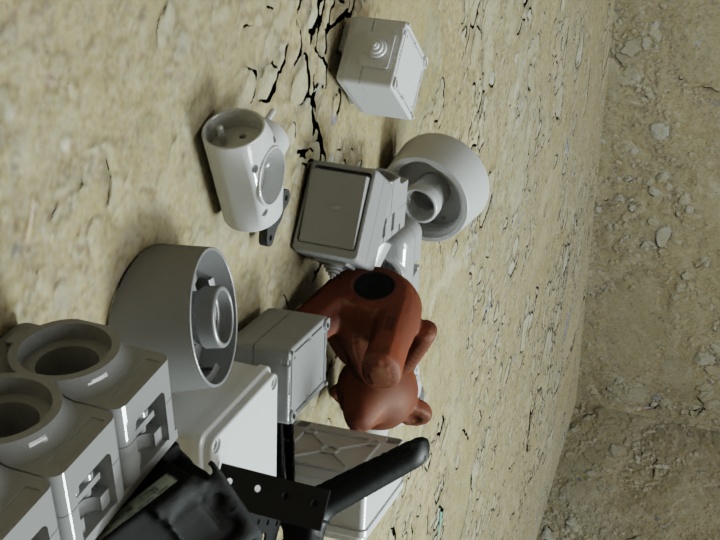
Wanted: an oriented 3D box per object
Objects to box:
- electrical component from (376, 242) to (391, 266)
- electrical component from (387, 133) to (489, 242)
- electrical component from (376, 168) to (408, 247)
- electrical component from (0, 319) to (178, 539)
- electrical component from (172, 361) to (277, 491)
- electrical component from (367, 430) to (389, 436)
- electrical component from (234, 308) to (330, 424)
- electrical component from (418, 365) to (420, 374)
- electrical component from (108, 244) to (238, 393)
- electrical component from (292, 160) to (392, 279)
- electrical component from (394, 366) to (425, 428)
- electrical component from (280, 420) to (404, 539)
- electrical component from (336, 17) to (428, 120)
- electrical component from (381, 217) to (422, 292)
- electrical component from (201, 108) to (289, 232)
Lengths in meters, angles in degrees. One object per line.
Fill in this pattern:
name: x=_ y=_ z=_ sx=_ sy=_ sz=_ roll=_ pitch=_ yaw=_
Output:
electrical component: x=0.000 y=0.000 z=1.036 sx=0.044 sy=0.044 sz=0.065 roll=21 pitch=85 yaw=-72
electrical component: x=0.073 y=-0.080 z=1.112 sx=0.060 sy=0.108 sz=0.108 roll=-48 pitch=145 yaw=-48
electrical component: x=0.009 y=-0.062 z=1.009 sx=0.089 sy=0.050 sz=0.055 roll=-41 pitch=138 yaw=-64
electrical component: x=-0.162 y=0.088 z=0.501 sx=0.150 sy=0.089 sz=0.061 roll=-53 pitch=149 yaw=-54
electrical component: x=-0.105 y=0.133 z=0.760 sx=0.108 sy=0.056 sz=0.108 roll=-46 pitch=143 yaw=-60
electrical component: x=0.016 y=0.167 z=1.185 sx=0.040 sy=0.040 sz=0.046 roll=-52 pitch=155 yaw=-55
electrical component: x=-0.064 y=0.070 z=0.842 sx=0.096 sy=0.061 sz=0.061 roll=-42 pitch=137 yaw=-65
electrical component: x=0.039 y=0.119 z=1.216 sx=0.055 sy=0.045 sz=0.045 roll=-22 pitch=121 yaw=-69
electrical component: x=-0.118 y=0.032 z=0.691 sx=0.099 sy=0.064 sz=0.099 roll=-2 pitch=90 yaw=-78
electrical component: x=-0.017 y=-0.041 z=0.923 sx=0.061 sy=0.062 sz=0.096 roll=31 pitch=70 yaw=-71
electrical component: x=0.026 y=0.123 z=1.125 sx=0.080 sy=0.080 sz=0.051 roll=-60 pitch=149 yaw=-46
electrical component: x=-0.028 y=0.182 z=0.943 sx=0.109 sy=0.109 sz=0.056 roll=-34 pitch=130 yaw=-66
electrical component: x=0.015 y=-0.179 z=0.944 sx=0.096 sy=0.061 sz=0.061 roll=41 pitch=61 yaw=-70
electrical component: x=0.027 y=-0.002 z=1.095 sx=0.059 sy=0.054 sz=0.095 roll=-47 pitch=143 yaw=-59
electrical component: x=-0.074 y=-0.080 z=0.752 sx=0.077 sy=0.044 sz=0.079 roll=82 pitch=26 yaw=-46
